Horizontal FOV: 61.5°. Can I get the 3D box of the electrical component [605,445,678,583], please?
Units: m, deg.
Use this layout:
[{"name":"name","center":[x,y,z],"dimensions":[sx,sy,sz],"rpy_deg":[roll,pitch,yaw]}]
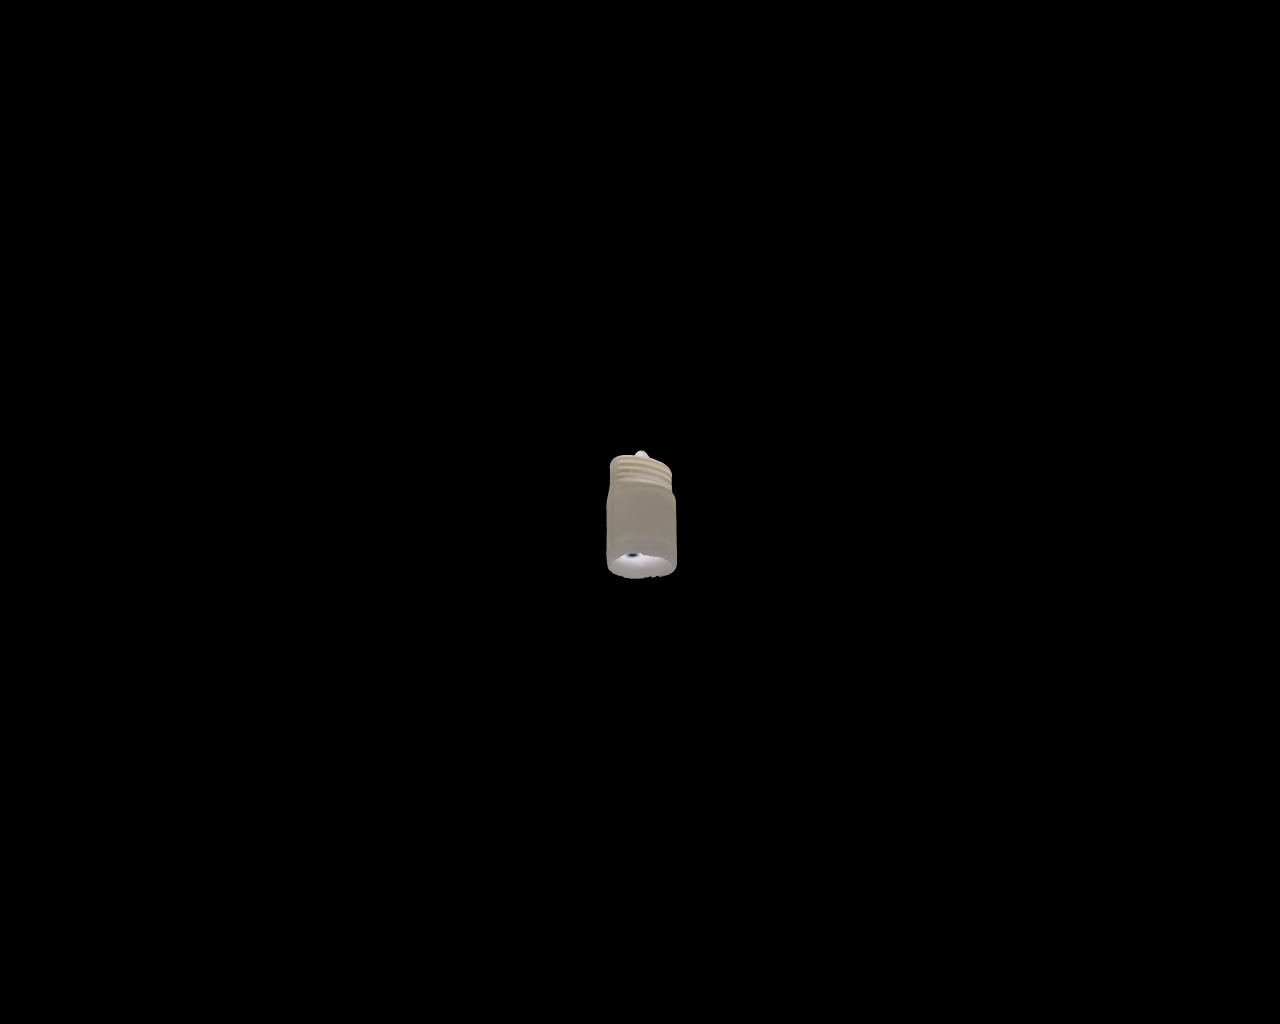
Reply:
[{"name":"electrical component","center":[0.001,-0.003,0.650],"dimensions":[0.043,0.081,0.043],"rpy_deg":[0,-24,0]}]
